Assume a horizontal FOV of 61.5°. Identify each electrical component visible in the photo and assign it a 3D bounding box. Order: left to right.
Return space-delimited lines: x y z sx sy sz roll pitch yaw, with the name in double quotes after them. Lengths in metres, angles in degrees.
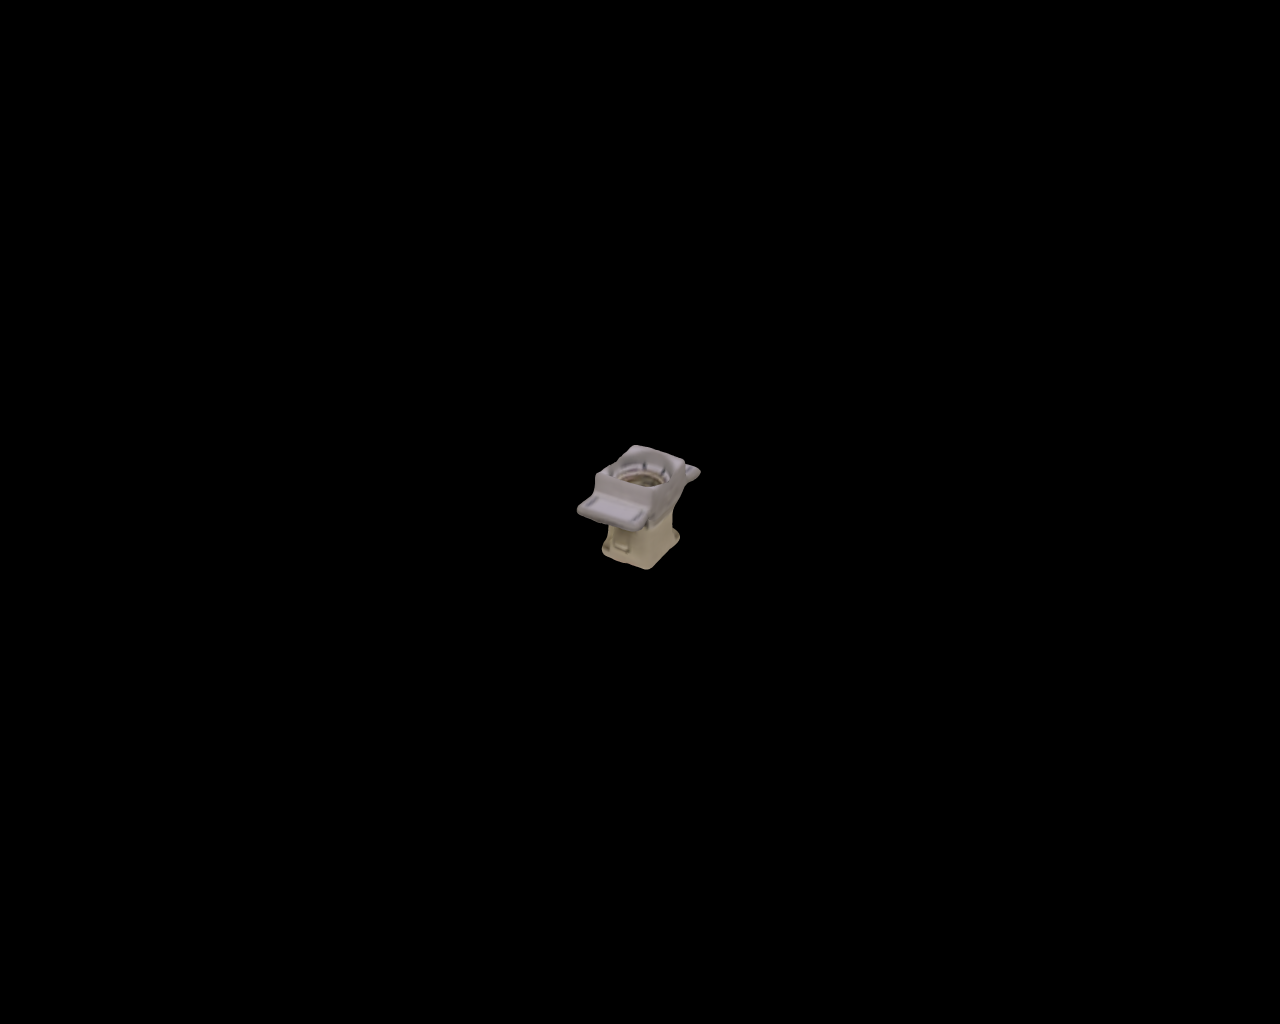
0.001 -0.003 0.650 0.042 0.063 0.081 18 36 27 "electrical component"
